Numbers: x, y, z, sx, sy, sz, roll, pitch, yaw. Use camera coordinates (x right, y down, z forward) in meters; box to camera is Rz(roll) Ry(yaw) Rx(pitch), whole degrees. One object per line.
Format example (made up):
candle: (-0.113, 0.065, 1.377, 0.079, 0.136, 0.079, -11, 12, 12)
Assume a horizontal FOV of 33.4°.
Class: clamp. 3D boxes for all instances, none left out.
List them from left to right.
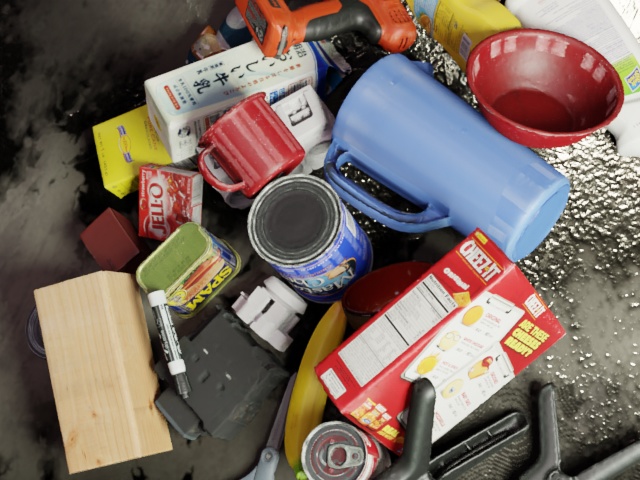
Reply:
clamp: (0.110, 0.234, 1.063, 0.210, 0.164, 0.036, -61, 38, 17)
clamp: (0.248, 0.237, 1.042, 0.120, 0.039, 0.171, 17, 85, 29)

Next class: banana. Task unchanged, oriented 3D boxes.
banana: (-0.004, 0.164, 1.145, 0.070, 0.037, 0.197, -23, 50, 58)

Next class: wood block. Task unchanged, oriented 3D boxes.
wood block: (-0.241, 0.146, 1.195, 0.090, 0.090, 0.206, -16, 81, 14)

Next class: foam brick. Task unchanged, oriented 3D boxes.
foam brick: (-0.241, 0.011, 1.284, 0.053, 0.051, 0.078, -40, 64, 5)

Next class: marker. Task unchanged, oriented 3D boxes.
marker: (-0.163, 0.115, 1.163, 0.020, 0.020, 0.121, -19, 81, 13)

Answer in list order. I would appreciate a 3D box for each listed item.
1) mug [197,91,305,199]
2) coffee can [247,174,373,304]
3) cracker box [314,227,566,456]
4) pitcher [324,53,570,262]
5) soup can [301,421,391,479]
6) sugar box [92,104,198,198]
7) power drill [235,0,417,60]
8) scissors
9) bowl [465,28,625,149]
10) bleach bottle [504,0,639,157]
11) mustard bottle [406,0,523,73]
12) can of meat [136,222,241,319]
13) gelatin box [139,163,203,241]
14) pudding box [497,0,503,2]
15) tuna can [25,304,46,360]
mug: (-0.077, -0.092, 1.131, 0.117, 0.093, 0.081, -36, 85, -36)
coffee can: (-0.008, 0.001, 1.150, 0.103, 0.140, 0.103, -5, 70, 15)
cracker box: (0.120, 0.108, 1.056, 0.214, 0.164, 0.072, -41, 50, 4)
pitcher: (0.132, -0.077, 1.137, 0.243, 0.144, 0.149, 38, 115, 23)
soup can: (0.029, 0.226, 1.088, 0.069, 0.102, 0.068, -6, 71, 18)
sugar box: (-0.187, -0.127, 1.312, 0.176, 0.048, 0.093, -22, 67, 13)
power drill: (0.001, -0.285, 1.241, 0.187, 0.057, 0.184, -14, 58, -23)
scissors: (-0.074, 0.244, 1.168, 0.096, 0.016, 0.202, -3, 72, 19)
bowl: (0.224, -0.145, 1.090, 0.162, 0.055, 0.162, 3, 50, -4)
bleach bottle: (0.300, -0.177, 1.145, 0.103, 0.068, 0.251, -30, 68, 12)
mustard bottle: (0.148, -0.265, 1.209, 0.058, 0.096, 0.192, -27, 62, -20)
can of meat: (-0.151, 0.033, 1.226, 0.102, 0.084, 0.057, -45, 65, 1)
gelatin box: (-0.178, -0.041, 1.268, 0.073, 0.030, 0.089, 12, 110, 21)
pudding box: (0.219, -0.305, 1.186, 0.090, 0.113, 0.039, -41, 93, 3)
tuna can: (-0.311, 0.106, 1.288, 0.086, 0.033, 0.086, -6, 71, 18)
